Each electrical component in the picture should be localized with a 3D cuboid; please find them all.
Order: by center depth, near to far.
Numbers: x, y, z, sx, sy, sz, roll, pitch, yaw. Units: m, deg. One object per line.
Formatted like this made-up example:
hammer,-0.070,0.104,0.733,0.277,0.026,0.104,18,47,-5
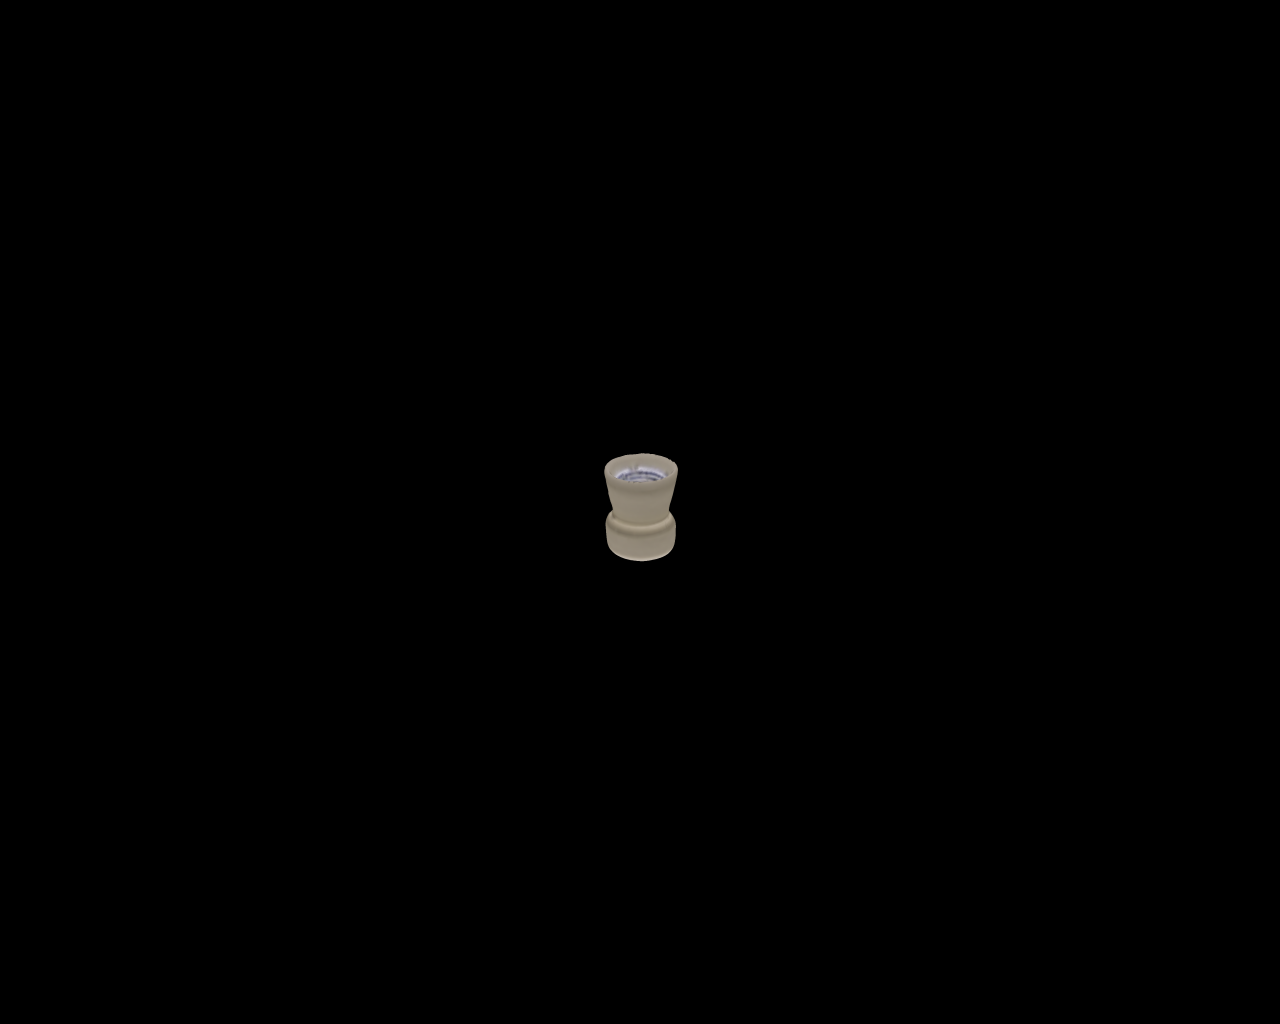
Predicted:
electrical component,0.001,-0.003,0.650,0.045,0.055,0.045,0,27,0
